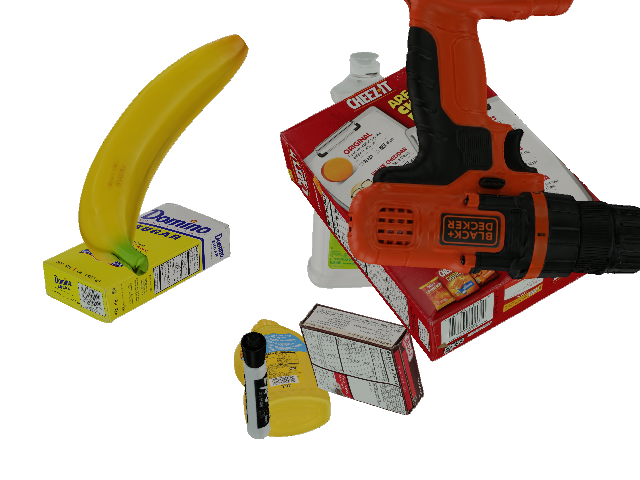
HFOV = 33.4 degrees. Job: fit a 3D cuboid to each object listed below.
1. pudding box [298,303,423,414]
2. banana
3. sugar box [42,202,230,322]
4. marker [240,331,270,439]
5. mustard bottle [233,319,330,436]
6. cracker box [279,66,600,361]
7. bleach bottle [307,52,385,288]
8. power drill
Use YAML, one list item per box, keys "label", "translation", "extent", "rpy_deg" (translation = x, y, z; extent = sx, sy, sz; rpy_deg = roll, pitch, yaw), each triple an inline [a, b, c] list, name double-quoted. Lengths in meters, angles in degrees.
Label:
- label: "pudding box"
  translation: [0.041, 0.116, 1.050]
  extent: [0.114, 0.090, 0.039]
  rpy_deg: [11, 41, 33]
- label: "banana"
  translation: [-0.102, -0.055, 0.655]
  extent: [0.070, 0.197, 0.037]
  rpy_deg: [6, -37, 17]
- label: "sugar box"
  translation: [-0.184, 0.018, 1.089]
  extent: [0.093, 0.048, 0.175]
  rpy_deg: [20, 36, 32]
- label: "marker"
  translation: [-0.050, 0.112, 0.821]
  extent: [0.020, 0.020, 0.121]
  rpy_deg: [0, -44, -1]
- label: "mustard bottle"
  translation: [-0.053, 0.151, 1.261]
  extent: [0.096, 0.058, 0.192]
  rpy_deg: [-8, 30, -9]
- label: "cracker box"
  translation: [0.094, -0.033, 0.825]
  extent: [0.164, 0.214, 0.072]
  rpy_deg: [-29, -33, -13]
- label: "bleach bottle"
  translation: [0.037, -0.074, 1.139]
  extent: [0.102, 0.251, 0.068]
  rpy_deg: [-2, 25, -5]
- label: "power drill"
  translation: [0.111, -0.071, 0.618]
  extent: [0.184, 0.187, 0.057]
  rpy_deg: [3, -1, -5]
